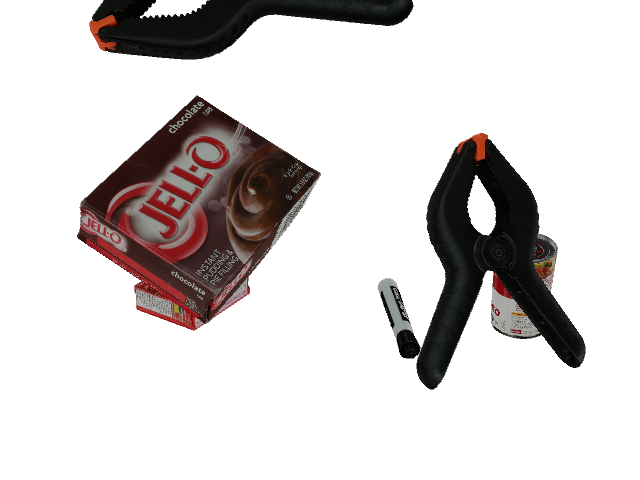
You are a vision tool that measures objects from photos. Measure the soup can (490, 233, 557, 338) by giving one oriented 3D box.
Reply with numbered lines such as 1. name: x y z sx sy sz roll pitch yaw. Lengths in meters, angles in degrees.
1. soup can: 0.227 0.050 1.193 0.068 0.102 0.068 -1 28 0

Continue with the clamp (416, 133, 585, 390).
1. clamp: 0.105 0.017 0.716 0.120 0.171 0.039 -15 -4 -23

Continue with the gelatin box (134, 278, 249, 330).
1. gelatin box: -0.122 0.046 1.025 0.073 0.030 0.089 17 32 30

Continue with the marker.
1. marker: 0.072 0.071 0.980 0.020 0.020 0.121 0 27 -7

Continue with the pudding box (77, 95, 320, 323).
1. pudding box: -0.067 -0.020 0.602 0.090 0.039 0.113 33 49 7

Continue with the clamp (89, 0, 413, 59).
1. clamp: -0.052 -0.174 0.724 0.210 0.165 0.036 -32 -18 -6
